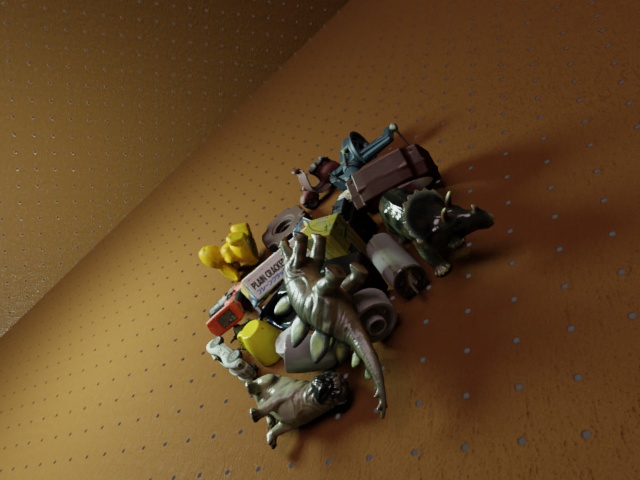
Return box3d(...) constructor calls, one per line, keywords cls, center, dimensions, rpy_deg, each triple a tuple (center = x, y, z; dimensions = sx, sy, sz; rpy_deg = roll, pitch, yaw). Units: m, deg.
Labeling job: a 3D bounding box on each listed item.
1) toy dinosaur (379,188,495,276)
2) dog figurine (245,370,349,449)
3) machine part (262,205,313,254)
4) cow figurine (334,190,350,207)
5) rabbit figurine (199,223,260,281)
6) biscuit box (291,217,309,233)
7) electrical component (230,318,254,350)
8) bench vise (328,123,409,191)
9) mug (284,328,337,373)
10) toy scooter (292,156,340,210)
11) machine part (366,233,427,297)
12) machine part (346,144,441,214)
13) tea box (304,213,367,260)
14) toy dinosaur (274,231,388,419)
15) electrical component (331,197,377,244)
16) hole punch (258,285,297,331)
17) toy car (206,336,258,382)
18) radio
box3d(cls="toy dinosaur", center=(0.197, -0.053, 1.160), dimensions=(0.131, 0.192, 0.405), rpy_deg=(-43, 30, -6))
box3d(cls="dog figurine", center=(-0.039, 0.304, 1.085), dimensions=(0.191, 0.121, 0.172), rpy_deg=(-27, 33, -1))
box3d(cls="machine part", center=(-0.100, -0.030, 1.633), dimensions=(0.179, 0.056, 0.179), rpy_deg=(-31, 30, 21))
box3d(cls="cow figurine", center=(0.068, -0.070, 1.467), dimensions=(0.098, 0.068, 0.167), rpy_deg=(-27, 29, 37))
box3d(cls="rabbit figurine", center=(-0.282, 0.041, 1.658), dimensions=(0.173, 0.162, 0.122), rpy_deg=(-16, 34, 2))
box3d(cls="biscuit box", center=(-0.003, -0.004, 1.471), dimensions=(0.059, 0.062, 0.203), rpy_deg=(-49, 29, -10))
box3d(cls="electrical component", center=(-0.192, 0.245, 1.392), dimensions=(0.078, 0.045, 0.102), rpy_deg=(-23, 22, -27))
box3d(cls="bench vise", center=(0.132, -0.252, 1.581), dimensions=(0.240, 0.128, 0.224), rpy_deg=(-34, 28, 30))
box3d(cls="mug", center=(-0.016, 0.232, 1.140), dimensions=(0.107, 0.080, 0.110), rpy_deg=(0, 37, 6))
box3d(cls="toy scooter", center=(-0.014, -0.196, 1.670), dimensions=(0.184, 0.135, 0.075), rpy_deg=(-49, 27, -14))
box3d(cls="machine part", center=(0.164, 0.051, 1.177), dimensions=(0.079, 0.079, 0.243), rpy_deg=(-41, 29, 3))
box3d(cls="machine part", center=(0.178, -0.146, 1.301), dimensions=(0.201, 0.087, 0.201), rpy_deg=(-30, -13, 22))
box3d(cls="tea box", center=(0.047, 0.023, 1.262), dimensions=(0.098, 0.169, 0.068), rpy_deg=(-13, 40, 40))
box3d(cls="toy dinosaur", center=(0.014, 0.128, 1.045), dimensions=(0.472, 0.105, 0.198), rpy_deg=(47, 122, 49))
box3d(cls="electrical component", center=(0.082, -0.039, 1.340), dimensions=(0.058, 0.134, 0.115), rpy_deg=(-24, 36, 32))
box3d(cls="hole punch", center=(-0.084, 0.166, 1.338), dimensions=(0.142, 0.092, 0.116), rpy_deg=(-55, 1, -17))
box3d(cls="toy car", center=(-0.219, 0.294, 1.323), dimensions=(0.056, 0.073, 0.202), rpy_deg=(-48, 29, -17))
box3d(cls="radio", center=(0.030, 0.114, 1.199), dimensions=(0.230, 0.131, 0.073), rpy_deg=(-17, 37, 39))
